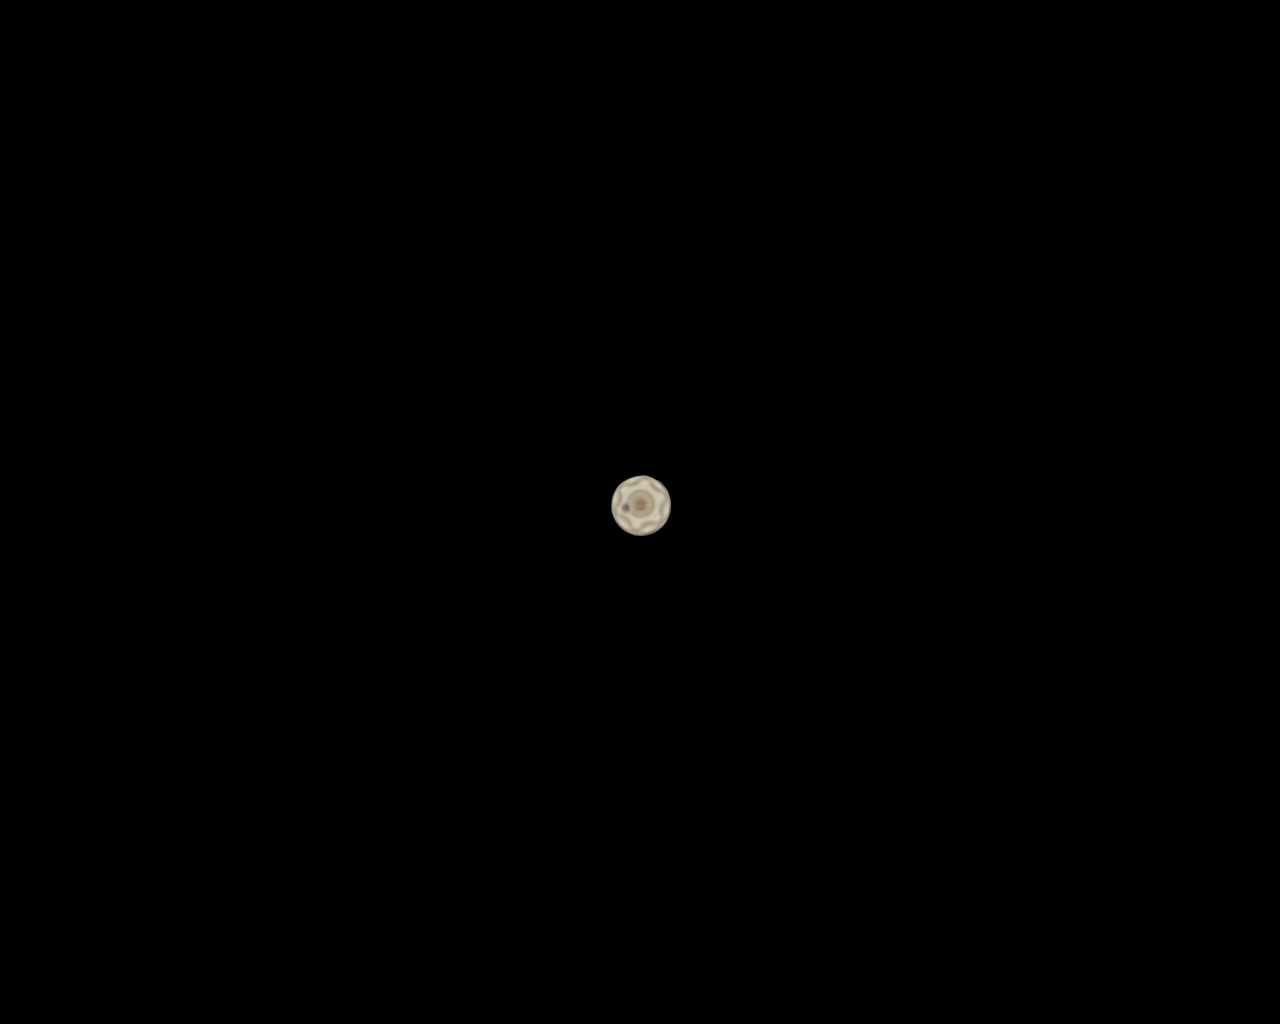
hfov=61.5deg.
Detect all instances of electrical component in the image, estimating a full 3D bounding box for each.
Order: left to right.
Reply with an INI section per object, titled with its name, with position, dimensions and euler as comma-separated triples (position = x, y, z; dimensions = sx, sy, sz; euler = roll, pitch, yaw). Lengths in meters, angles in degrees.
[electrical component]
position = 0.001, -0.003, 0.650
dimensions = 0.035, 0.035, 0.061
euler = 0, -4, 0
